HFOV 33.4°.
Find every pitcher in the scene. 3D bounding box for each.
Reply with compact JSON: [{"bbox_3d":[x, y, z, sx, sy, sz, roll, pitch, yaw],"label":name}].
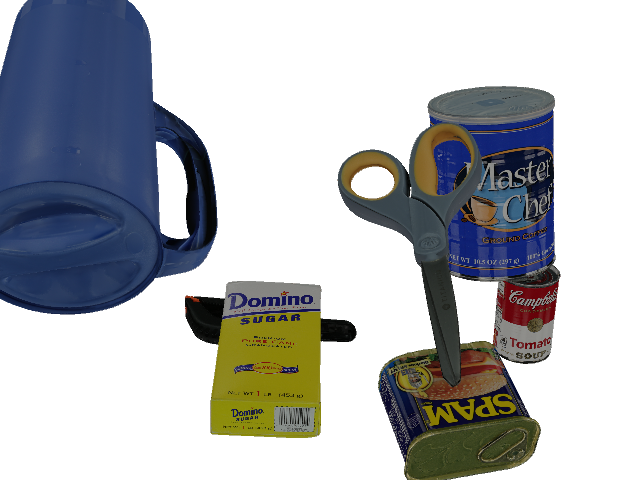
[{"bbox_3d":[-0.169,-0.074,0.779,0.145,0.243,0.149,-21,-44,16],"label":"pitcher"}]

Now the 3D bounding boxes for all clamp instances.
[{"bbox_3d":[-0.086,0.107,1.240,0.210,0.036,0.164,14,22,29],"label":"clamp"}]

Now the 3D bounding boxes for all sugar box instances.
[{"bbox_3d":[-0.046,0.101,0.953,0.093,0.048,0.176,3,34,-2],"label":"sugar box"}]

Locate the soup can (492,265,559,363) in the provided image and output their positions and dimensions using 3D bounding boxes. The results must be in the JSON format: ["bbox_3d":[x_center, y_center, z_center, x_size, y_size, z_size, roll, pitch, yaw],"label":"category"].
[{"bbox_3d":[0.233,0.080,1.217,0.068,0.102,0.068,0,25,0],"label":"soup can"}]

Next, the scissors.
[{"bbox_3d":[0.044,0.001,0.600,0.096,0.016,0.201,-2,43,20],"label":"scissors"}]

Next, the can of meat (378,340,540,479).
[{"bbox_3d":[0.101,0.127,0.801,0.102,0.057,0.084,-7,42,-12],"label":"can of meat"}]

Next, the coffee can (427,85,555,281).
[{"bbox_3d":[0.145,-0.049,0.895,0.103,0.140,0.103,-5,21,2],"label":"coffee can"}]
